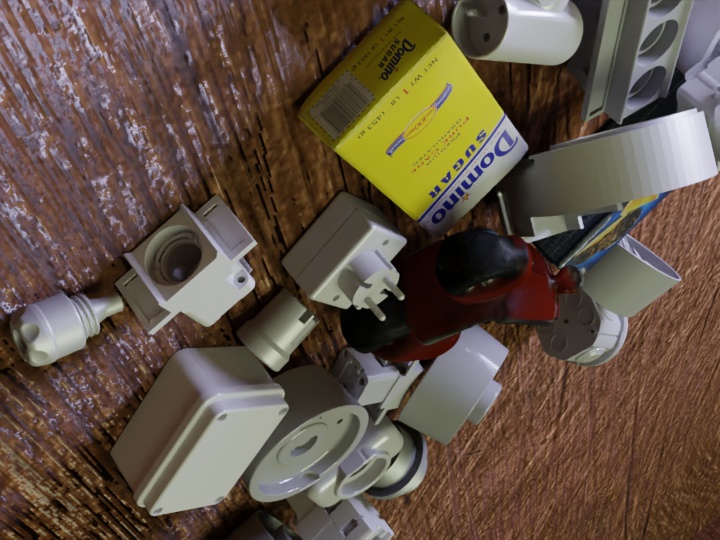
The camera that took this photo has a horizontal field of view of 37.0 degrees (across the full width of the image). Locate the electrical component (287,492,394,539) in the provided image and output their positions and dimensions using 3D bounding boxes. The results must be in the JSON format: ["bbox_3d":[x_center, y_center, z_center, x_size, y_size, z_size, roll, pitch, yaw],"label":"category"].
[{"bbox_3d":[-0.023,0.226,0.983,0.055,0.089,0.050,-46,150,7],"label":"electrical component"}]

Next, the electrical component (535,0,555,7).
[{"bbox_3d":[0.083,-0.190,0.571,0.050,0.055,0.089,-47,150,11],"label":"electrical component"}]

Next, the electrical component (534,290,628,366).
[{"bbox_3d":[0.210,0.051,1.027,0.051,0.080,0.080,10,124,-48],"label":"electrical component"}]

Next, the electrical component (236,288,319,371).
[{"bbox_3d":[-0.056,0.040,0.744,0.046,0.040,0.040,-47,151,-2],"label":"electrical component"}]

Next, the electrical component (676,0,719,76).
[{"bbox_3d":[0.266,-0.188,0.783,0.108,0.060,0.108,-29,149,-19],"label":"electrical component"}]

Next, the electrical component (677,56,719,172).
[{"bbox_3d":[0.285,-0.134,0.748,0.121,0.063,0.078,-38,151,-4],"label":"electrical component"}]

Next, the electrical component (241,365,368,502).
[{"bbox_3d":[-0.055,0.120,0.832,0.108,0.060,0.108,-29,149,-19],"label":"electrical component"}]

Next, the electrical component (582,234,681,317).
[{"bbox_3d":[0.227,-0.008,0.948,0.099,0.099,0.064,1,137,-50],"label":"electrical component"}]

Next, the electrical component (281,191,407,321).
[{"bbox_3d":[0.000,0.000,0.714,0.065,0.076,0.047,-48,150,14],"label":"electrical component"}]

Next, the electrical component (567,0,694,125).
[{"bbox_3d":[0.176,-0.165,0.707,0.079,0.063,0.121,-30,149,-17],"label":"electrical component"}]

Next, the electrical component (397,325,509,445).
[{"bbox_3d":[0.086,0.100,0.925,0.108,0.060,0.108,-55,173,-10],"label":"electrical component"}]

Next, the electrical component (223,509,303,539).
[{"bbox_3d":[-0.079,0.265,0.969,0.064,0.099,0.099,-47,151,-1],"label":"electrical component"}]

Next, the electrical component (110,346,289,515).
[{"bbox_3d":[-0.113,0.113,0.758,0.078,0.057,0.113,3,130,-51],"label":"electrical component"}]

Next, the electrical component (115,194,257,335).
[{"bbox_3d":[-0.098,0.000,0.637,0.081,0.042,0.064,-41,154,2],"label":"electrical component"}]

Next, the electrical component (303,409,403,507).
[{"bbox_3d":[-0.013,0.157,0.932,0.095,0.059,0.053,-38,151,-4],"label":"electrical component"}]

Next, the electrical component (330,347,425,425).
[{"bbox_3d":[0.010,0.087,0.881,0.064,0.042,0.081,-6,135,-43],"label":"electrical component"}]

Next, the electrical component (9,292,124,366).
[{"bbox_3d":[-0.163,0.029,0.607,0.061,0.035,0.035,-24,147,-31],"label":"electrical component"}]

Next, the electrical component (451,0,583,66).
[{"bbox_3d":[0.104,-0.162,0.646,0.077,0.044,0.079,-7,137,-45],"label":"electrical component"}]
